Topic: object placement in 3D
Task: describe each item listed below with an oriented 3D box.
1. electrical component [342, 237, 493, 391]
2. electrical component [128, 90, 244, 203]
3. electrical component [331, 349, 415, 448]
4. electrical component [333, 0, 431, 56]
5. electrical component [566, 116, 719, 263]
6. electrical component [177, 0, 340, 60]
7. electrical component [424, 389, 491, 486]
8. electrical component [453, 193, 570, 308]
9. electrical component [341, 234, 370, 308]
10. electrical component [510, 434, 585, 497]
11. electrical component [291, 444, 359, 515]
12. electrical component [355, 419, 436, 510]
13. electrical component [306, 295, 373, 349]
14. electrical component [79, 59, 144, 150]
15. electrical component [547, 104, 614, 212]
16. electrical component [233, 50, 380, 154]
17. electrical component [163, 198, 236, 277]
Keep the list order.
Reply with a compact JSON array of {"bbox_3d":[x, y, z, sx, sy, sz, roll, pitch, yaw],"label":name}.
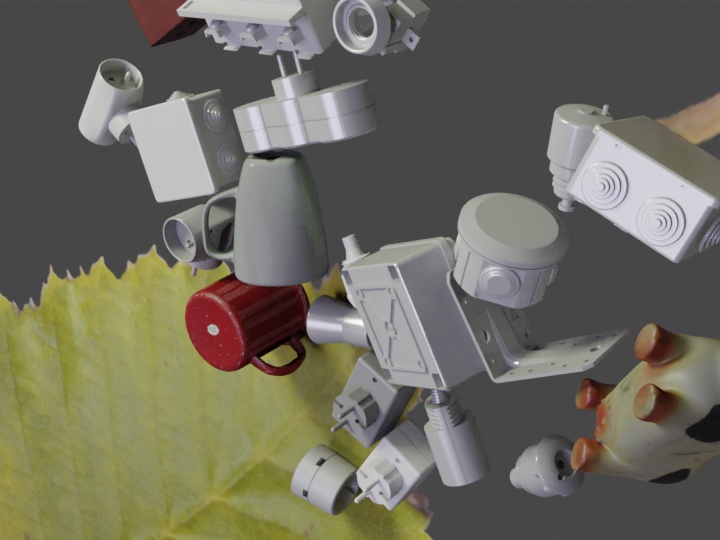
[{"bbox_3d":[0.046,0.035,0.851,0.109,0.056,0.108,-6,108,66],"label":"electrical component"},{"bbox_3d":[-0.157,-0.114,0.987,0.100,0.048,0.099,-4,108,43],"label":"electrical component"},{"bbox_3d":[0.002,0.118,0.943,0.047,0.076,0.083,41,133,19],"label":"electrical component"},{"bbox_3d":[0.013,-0.185,0.791,0.066,0.055,0.048,46,134,15],"label":"electrical component"},{"bbox_3d":[0.188,-0.051,0.672,0.100,0.100,0.048,37,119,23],"label":"electrical component"},{"bbox_3d":[-0.072,-0.209,0.849,0.121,0.078,0.063,15,142,37],"label":"electrical component"},{"bbox_3d":[0.078,0.136,0.907,0.043,0.043,0.081,-9,105,44],"label":"electrical component"},{"bbox_3d":[0.107,-0.015,0.777,0.080,0.080,0.051,34,135,25],"label":"electrical component"},{"bbox_3d":[0.000,0.000,0.914,0.035,0.035,0.061,-12,100,45],"label":"electrical component"},{"bbox_3d":[0.145,0.160,0.859,0.048,0.048,0.062,58,143,3],"label":"electrical component"},{"bbox_3d":[-0.031,0.202,1.033,0.047,0.055,0.055,28,128,25],"label":"electrical component"},{"bbox_3d":[0.024,0.182,0.956,0.047,0.077,0.065,46,134,15],"label":"electrical component"},{"bbox_3d":[-0.009,0.048,0.943,0.065,0.044,0.044,9,117,34],"label":"electrical component"},{"bbox_3d":[-0.230,-0.149,1.040,0.079,0.043,0.077,48,135,12],"label":"electrical component"},{"bbox_3d":[0.148,-0.077,0.735,0.040,0.040,0.078,26,127,31],"label":"electrical component"},{"bbox_3d":[-0.050,-0.141,0.873,0.138,0.052,0.073,-2,110,43],"label":"electrical component"},{"bbox_3d":[-0.142,-0.027,0.998,0.043,0.077,0.079,37,132,22],"label":"electrical component"}]
